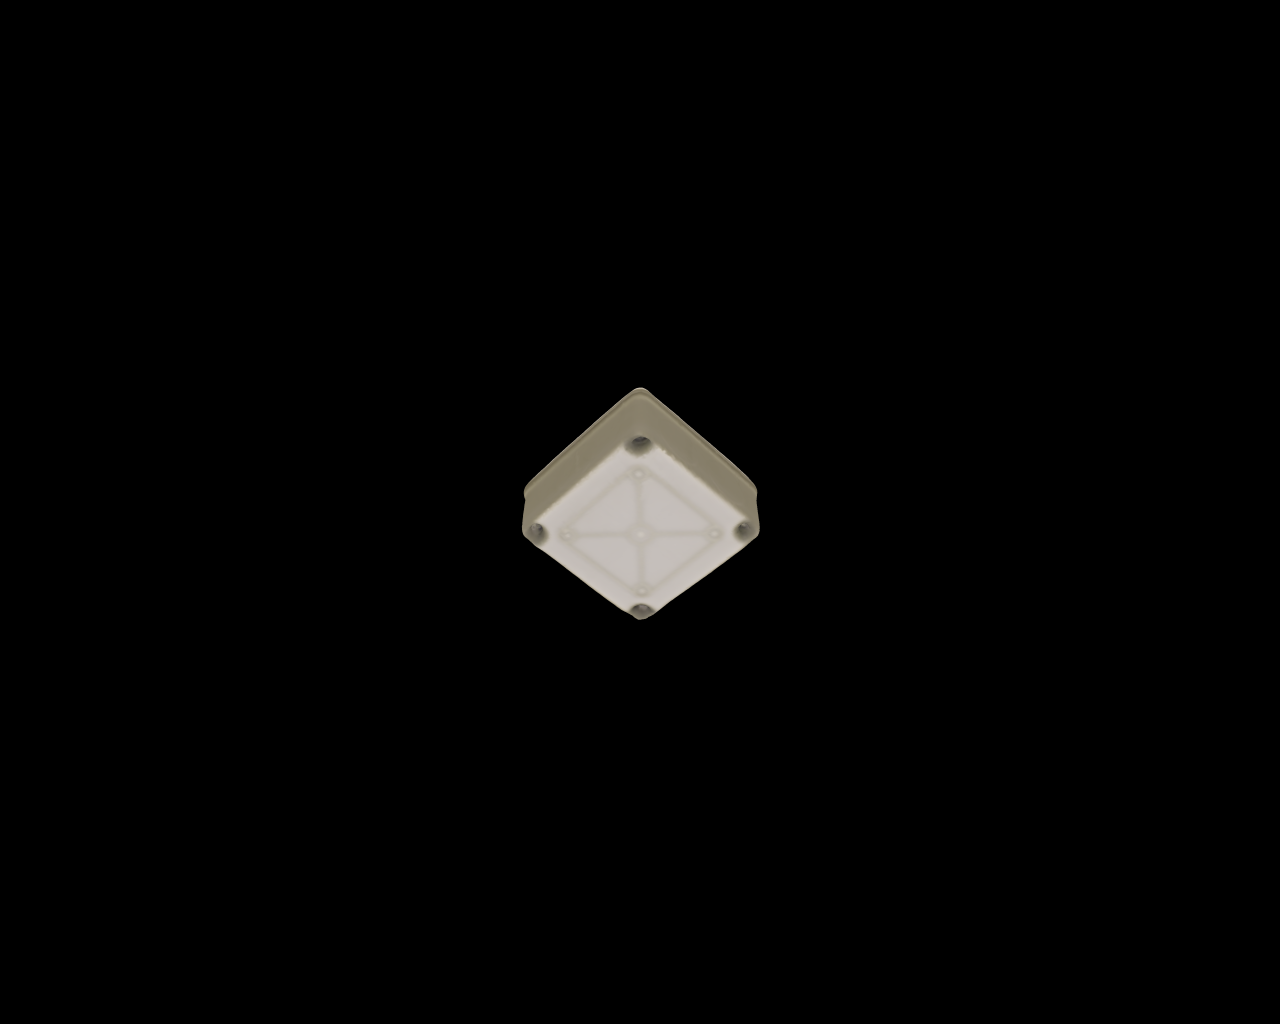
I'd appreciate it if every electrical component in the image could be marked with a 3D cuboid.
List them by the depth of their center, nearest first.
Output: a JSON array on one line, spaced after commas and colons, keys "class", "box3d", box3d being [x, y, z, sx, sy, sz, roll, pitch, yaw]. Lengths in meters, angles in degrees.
[{"class": "electrical component", "box3d": [0.001, -0.003, 0.650, 0.108, 0.056, 0.108, 39, -62, -25]}]
